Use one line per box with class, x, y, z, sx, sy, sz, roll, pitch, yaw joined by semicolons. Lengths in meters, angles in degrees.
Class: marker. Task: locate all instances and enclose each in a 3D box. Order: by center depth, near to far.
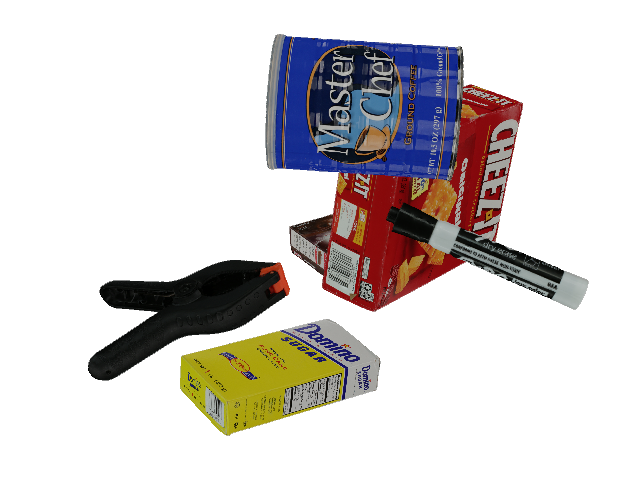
marker;0.095;0.008;0.618;0.121;0.020;0.020;23;3;7

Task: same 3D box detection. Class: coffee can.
coffee can;0.033;-0.101;0.813;0.140;0.103;0.103;4;0;2

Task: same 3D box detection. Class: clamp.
clamp;-0.112;0.060;0.870;0.171;0.039;0.120;-13;38;13

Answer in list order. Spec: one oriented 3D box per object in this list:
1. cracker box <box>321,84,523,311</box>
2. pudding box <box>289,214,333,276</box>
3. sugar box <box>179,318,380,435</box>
cracker box;0.101;-0.044;1.008;0.072;0.164;0.213;26;31;32
pudding box;0.034;0.001;1.220;0.113;0.039;0.090;-19;30;-26
sugar box;-0.039;0.129;1.045;0.175;0.048;0.093;-15;32;-32
